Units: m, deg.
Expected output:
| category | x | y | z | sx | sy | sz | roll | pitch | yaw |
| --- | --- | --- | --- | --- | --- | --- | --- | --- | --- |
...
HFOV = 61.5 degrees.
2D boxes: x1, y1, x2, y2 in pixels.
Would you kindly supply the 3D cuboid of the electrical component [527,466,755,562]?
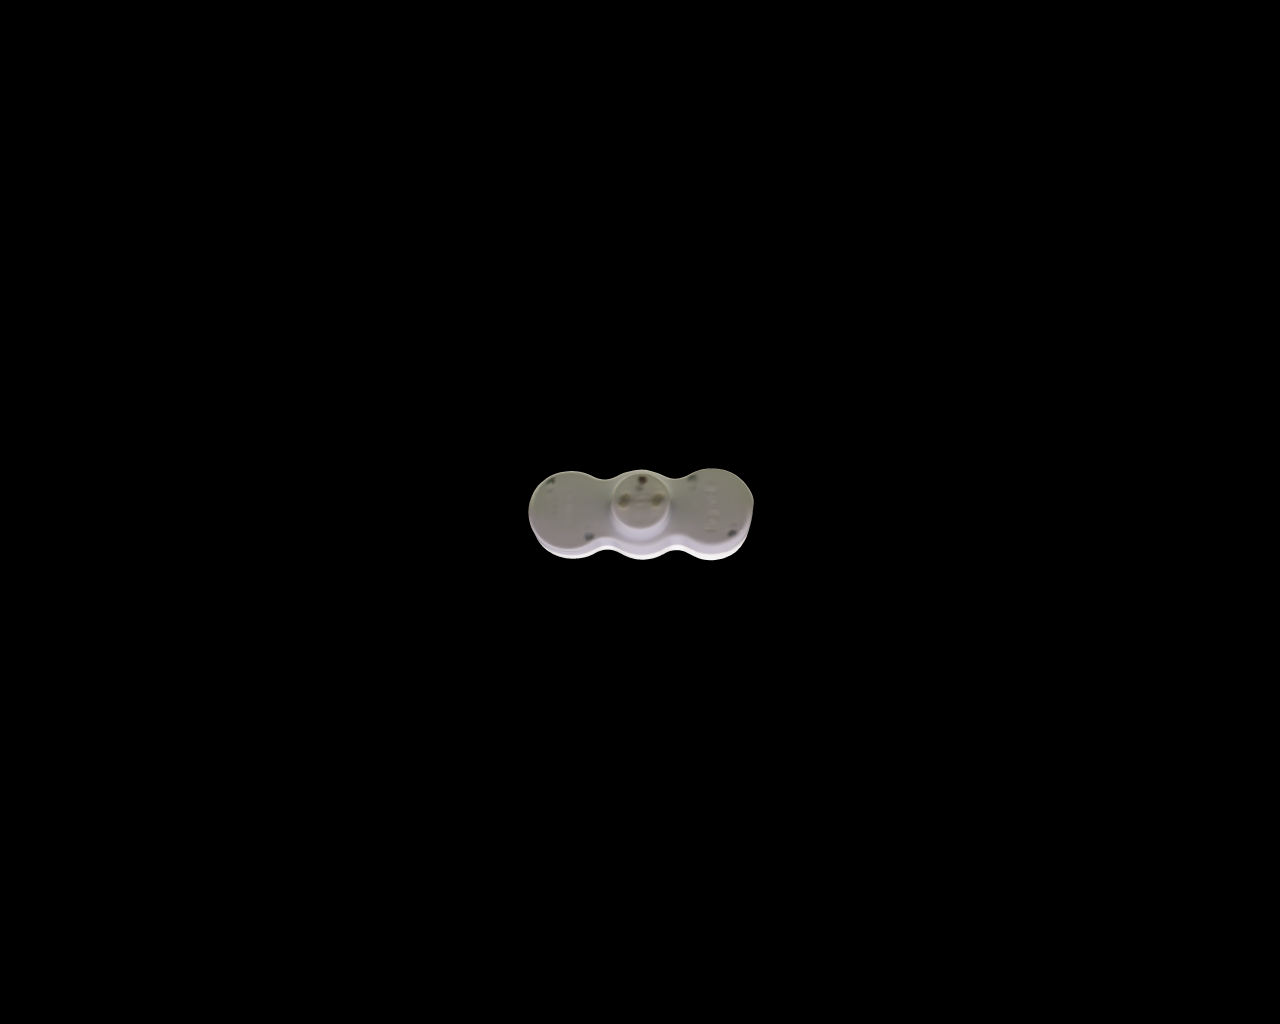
| category | x | y | z | sx | sy | sz | roll | pitch | yaw |
| --- | --- | --- | --- | --- | --- | --- | --- | --- | --- |
| electrical component | 0.001 | -0.003 | 0.650 | 0.138 | 0.052 | 0.073 | 0 | -15 | 0 |
